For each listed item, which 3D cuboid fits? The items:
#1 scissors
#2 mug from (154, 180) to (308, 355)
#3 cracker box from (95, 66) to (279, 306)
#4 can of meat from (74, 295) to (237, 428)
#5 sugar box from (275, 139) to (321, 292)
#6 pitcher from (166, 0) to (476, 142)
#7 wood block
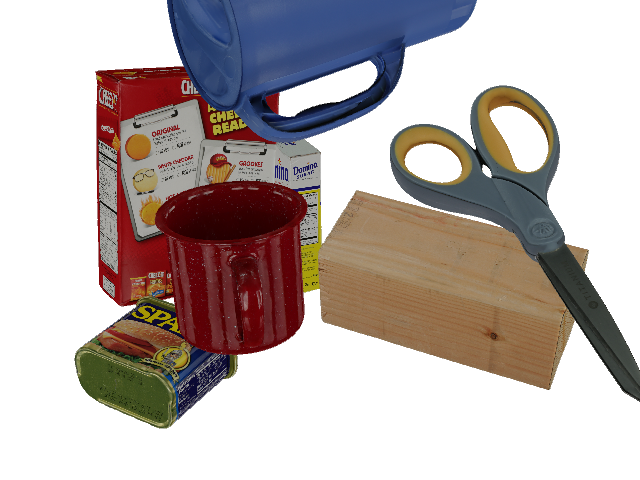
[{"bbox_3d":[0.085,-0.004,0.509,0.096,0.201,0.016,-7,-43,6],"label":"scissors"},{"bbox_3d":[-0.049,0.022,0.654,0.093,0.081,0.117,-9,26,-12],"label":"mug"},{"bbox_3d":[-0.128,-0.057,1.019,0.163,0.214,0.072,-8,21,-31],"label":"cracker box"},{"bbox_3d":[-0.131,0.096,0.850,0.102,0.057,0.083,17,33,26],"label":"can of meat"},{"bbox_3d":[-0.034,-0.034,1.272,0.048,0.176,0.093,-13,26,-19],"label":"sugar box"},{"bbox_3d":[0.010,-0.189,0.872,0.242,0.149,0.145,-19,36,-24],"label":"pitcher"},{"bbox_3d":[0.110,0.040,0.909,0.206,0.091,0.090,16,47,19],"label":"wood block"}]
